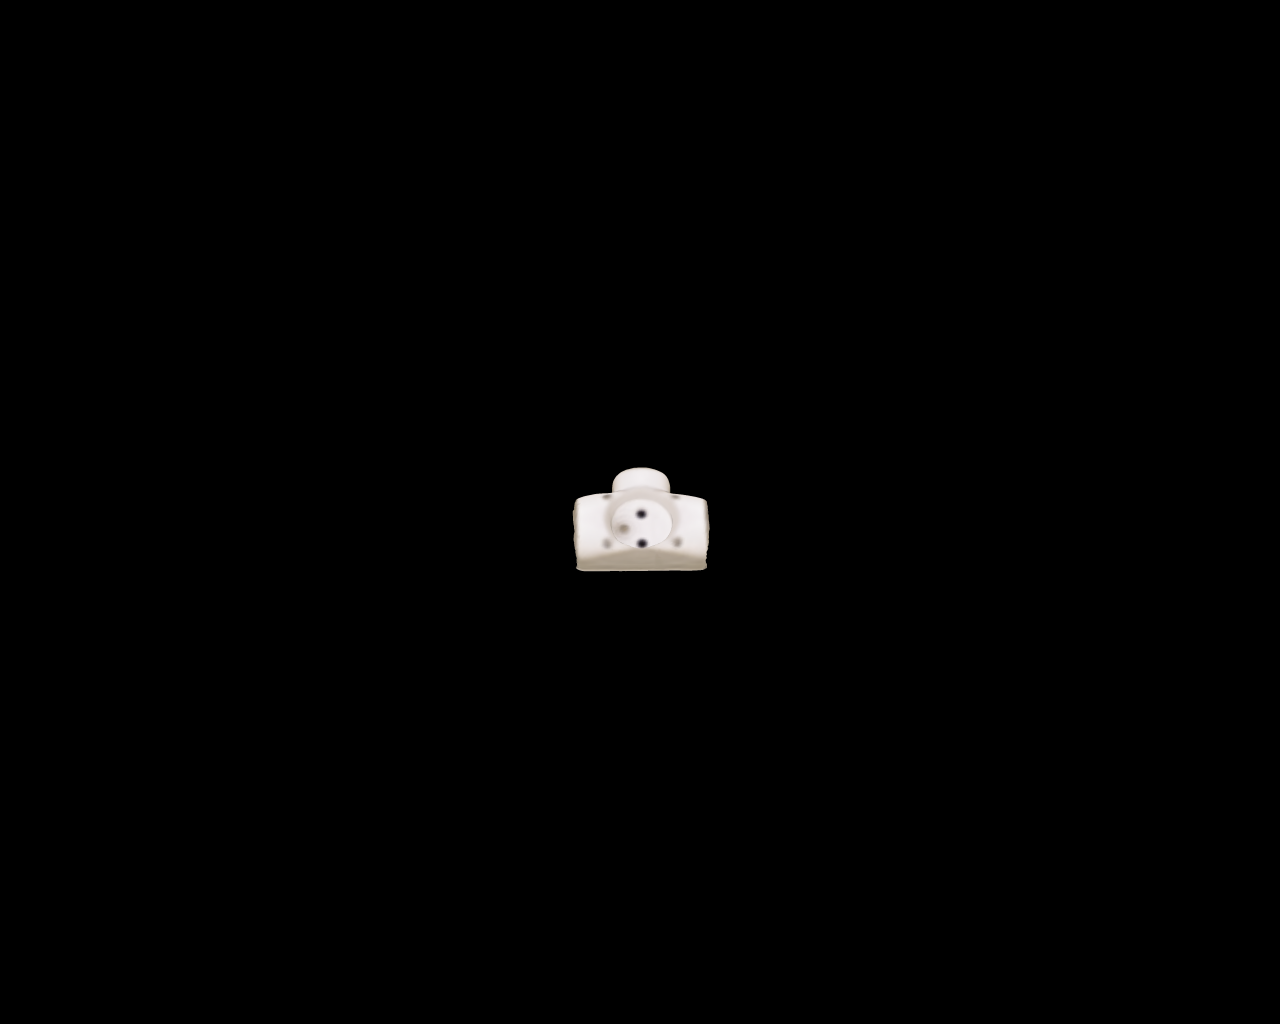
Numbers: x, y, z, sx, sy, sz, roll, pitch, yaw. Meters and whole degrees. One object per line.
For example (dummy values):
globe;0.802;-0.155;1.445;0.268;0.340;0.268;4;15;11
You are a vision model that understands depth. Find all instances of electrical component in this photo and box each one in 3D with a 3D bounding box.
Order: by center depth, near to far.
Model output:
electrical component;0.001;-0.003;0.650;0.077;0.079;0.044;0;-28;0
